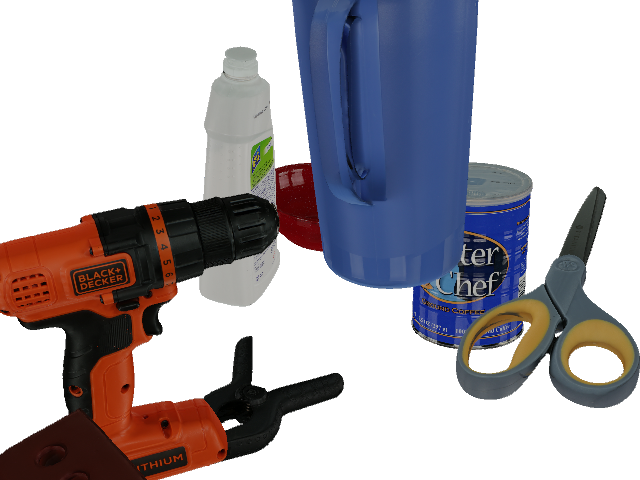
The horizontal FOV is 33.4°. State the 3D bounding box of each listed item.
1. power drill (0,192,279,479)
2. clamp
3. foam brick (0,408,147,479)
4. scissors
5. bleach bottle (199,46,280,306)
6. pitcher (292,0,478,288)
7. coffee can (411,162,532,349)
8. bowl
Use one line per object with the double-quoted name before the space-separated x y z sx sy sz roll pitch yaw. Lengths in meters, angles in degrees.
"power drill" -0.109 0.064 0.694 0.184 0.188 0.057 -12 27 -13
"clamp" -0.071 0.151 1.025 0.120 0.039 0.171 21 32 32
"foam brick" -0.109 0.128 0.494 0.052 0.051 0.078 -29 43 -29
"scissors" 0.146 0.027 0.567 0.096 0.016 0.201 19 40 34
"bleach bottle" -0.074 -0.064 1.005 0.068 0.251 0.102 12 35 11
"pitcher" 0.044 -0.087 0.764 0.149 0.243 0.145 -14 28 -18
"coffee can" 0.133 0.012 0.950 0.103 0.140 0.103 -1 21 0
"bowl" 0.005 -0.032 1.195 0.162 0.055 0.162 4 27 -2
